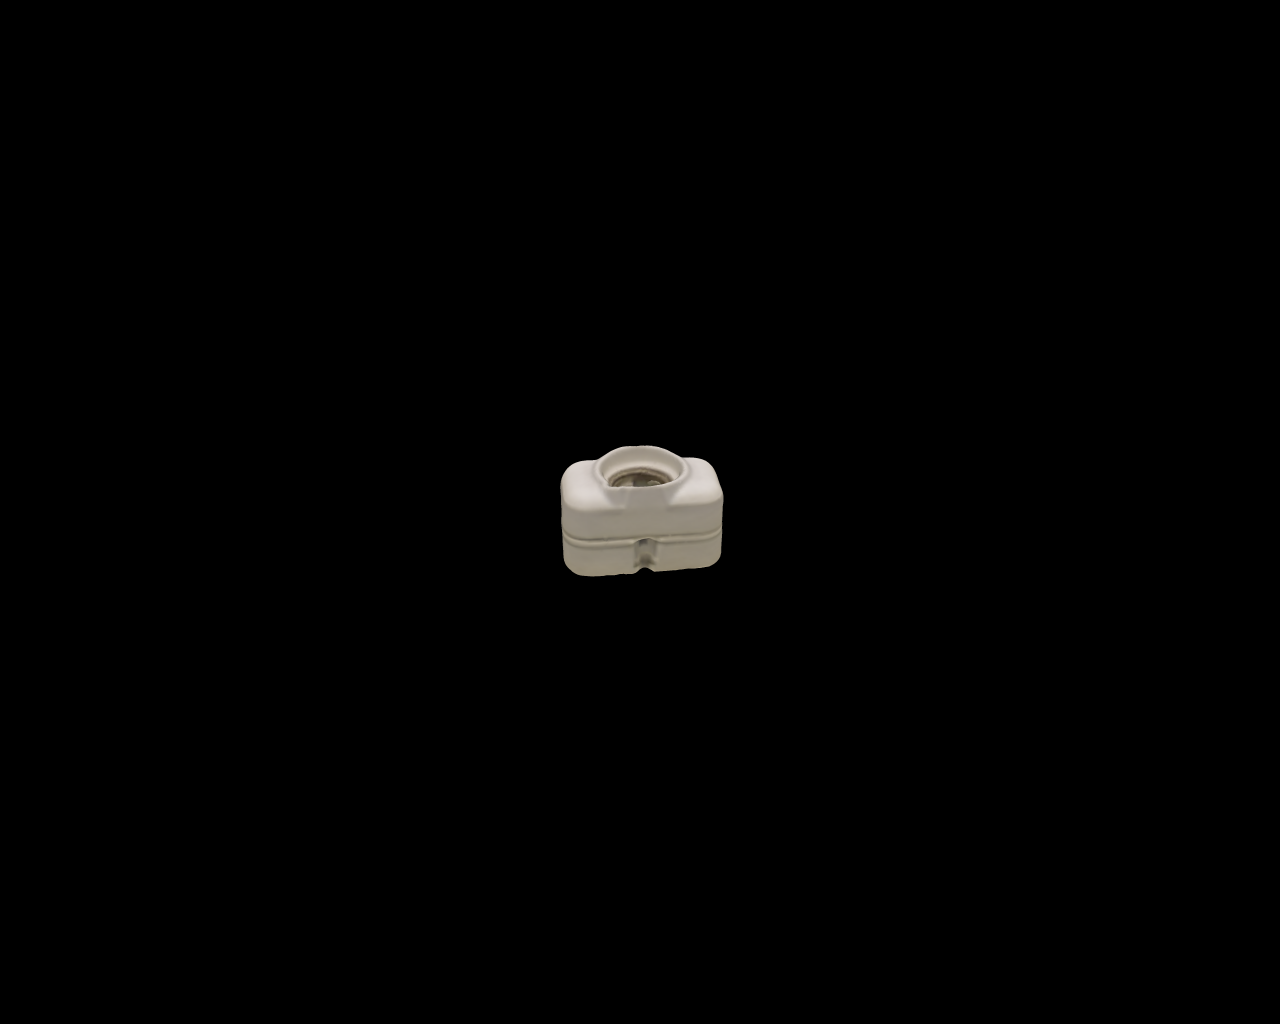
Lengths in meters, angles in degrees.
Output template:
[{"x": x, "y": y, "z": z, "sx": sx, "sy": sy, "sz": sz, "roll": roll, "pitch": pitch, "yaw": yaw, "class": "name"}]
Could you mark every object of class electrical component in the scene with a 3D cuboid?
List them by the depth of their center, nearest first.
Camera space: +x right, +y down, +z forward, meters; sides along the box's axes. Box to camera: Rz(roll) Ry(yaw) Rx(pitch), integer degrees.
[{"x": 0.001, "y": -0.003, "z": 0.650, "sx": 0.095, "sy": 0.059, "sz": 0.054, "roll": -3, "pitch": 32, "yaw": -5, "class": "electrical component"}]
